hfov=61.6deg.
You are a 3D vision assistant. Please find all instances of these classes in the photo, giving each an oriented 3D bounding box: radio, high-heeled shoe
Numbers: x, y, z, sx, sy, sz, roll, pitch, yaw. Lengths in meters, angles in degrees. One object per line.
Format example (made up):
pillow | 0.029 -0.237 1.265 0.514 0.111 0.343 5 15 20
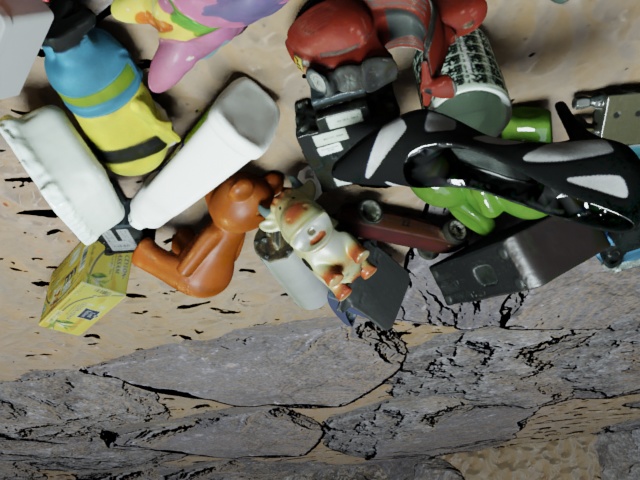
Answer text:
radio | 0.257 0.026 0.735 0.131 0.073 0.229 -25 174 -20
high-heeled shoe | 0.134 -0.045 0.462 0.249 0.145 0.086 -14 144 15

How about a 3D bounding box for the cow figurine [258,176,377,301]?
cow figurine | -0.001 -0.002 0.678 0.085 0.127 0.194 -45 159 -2

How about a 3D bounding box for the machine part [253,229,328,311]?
machine part | -0.036 0.039 0.820 0.079 0.079 0.243 -13 145 13

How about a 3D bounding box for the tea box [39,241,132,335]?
tea box | -0.355 0.067 0.816 0.068 0.098 0.169 24 139 -34

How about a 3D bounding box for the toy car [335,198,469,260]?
toy car | 0.118 -0.017 0.775 0.202 0.053 0.089 10 154 -17

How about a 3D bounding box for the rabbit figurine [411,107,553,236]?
rabbit figurine | 0.197 -0.079 0.666 0.170 0.121 0.159 1 158 26

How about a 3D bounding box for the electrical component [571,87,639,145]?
electrical component | 0.341 -0.139 0.626 0.102 0.045 0.078 -10 118 4

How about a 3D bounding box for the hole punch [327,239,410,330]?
hole punch | 0.063 0.070 0.842 0.115 0.142 0.092 42 154 -28

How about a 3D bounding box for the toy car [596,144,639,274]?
toy car | 0.388 -0.044 0.710 0.109 0.161 0.103 -18 -171 7

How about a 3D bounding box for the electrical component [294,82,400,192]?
electrical component | 0.036 -0.123 0.605 0.115 0.058 0.134 -13 145 9

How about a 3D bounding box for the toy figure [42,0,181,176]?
toy figure | -0.211 -0.140 0.529 0.089 0.082 0.180 -27 147 -1

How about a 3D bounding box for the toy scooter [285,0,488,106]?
toy scooter | 0.059 -0.166 0.472 0.184 0.135 0.075 -9 148 10

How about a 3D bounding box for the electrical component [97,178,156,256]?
electrical component | -0.272 -0.029 0.726 0.075 0.048 0.119 -2 148 -4

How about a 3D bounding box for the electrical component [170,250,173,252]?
electrical component | -0.222 0.034 0.845 0.094 0.021 0.063 25 136 -35

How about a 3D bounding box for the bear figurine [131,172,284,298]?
bear figurine | -0.143 -0.023 0.707 0.132 0.120 0.195 34 116 15

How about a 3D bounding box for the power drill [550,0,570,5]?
power drill | 0.121 -0.260 0.399 0.207 0.086 0.232 20 138 -20

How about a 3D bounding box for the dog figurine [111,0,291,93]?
dog figurine | -0.094 -0.194 0.392 0.219 0.191 0.108 -26 96 35
